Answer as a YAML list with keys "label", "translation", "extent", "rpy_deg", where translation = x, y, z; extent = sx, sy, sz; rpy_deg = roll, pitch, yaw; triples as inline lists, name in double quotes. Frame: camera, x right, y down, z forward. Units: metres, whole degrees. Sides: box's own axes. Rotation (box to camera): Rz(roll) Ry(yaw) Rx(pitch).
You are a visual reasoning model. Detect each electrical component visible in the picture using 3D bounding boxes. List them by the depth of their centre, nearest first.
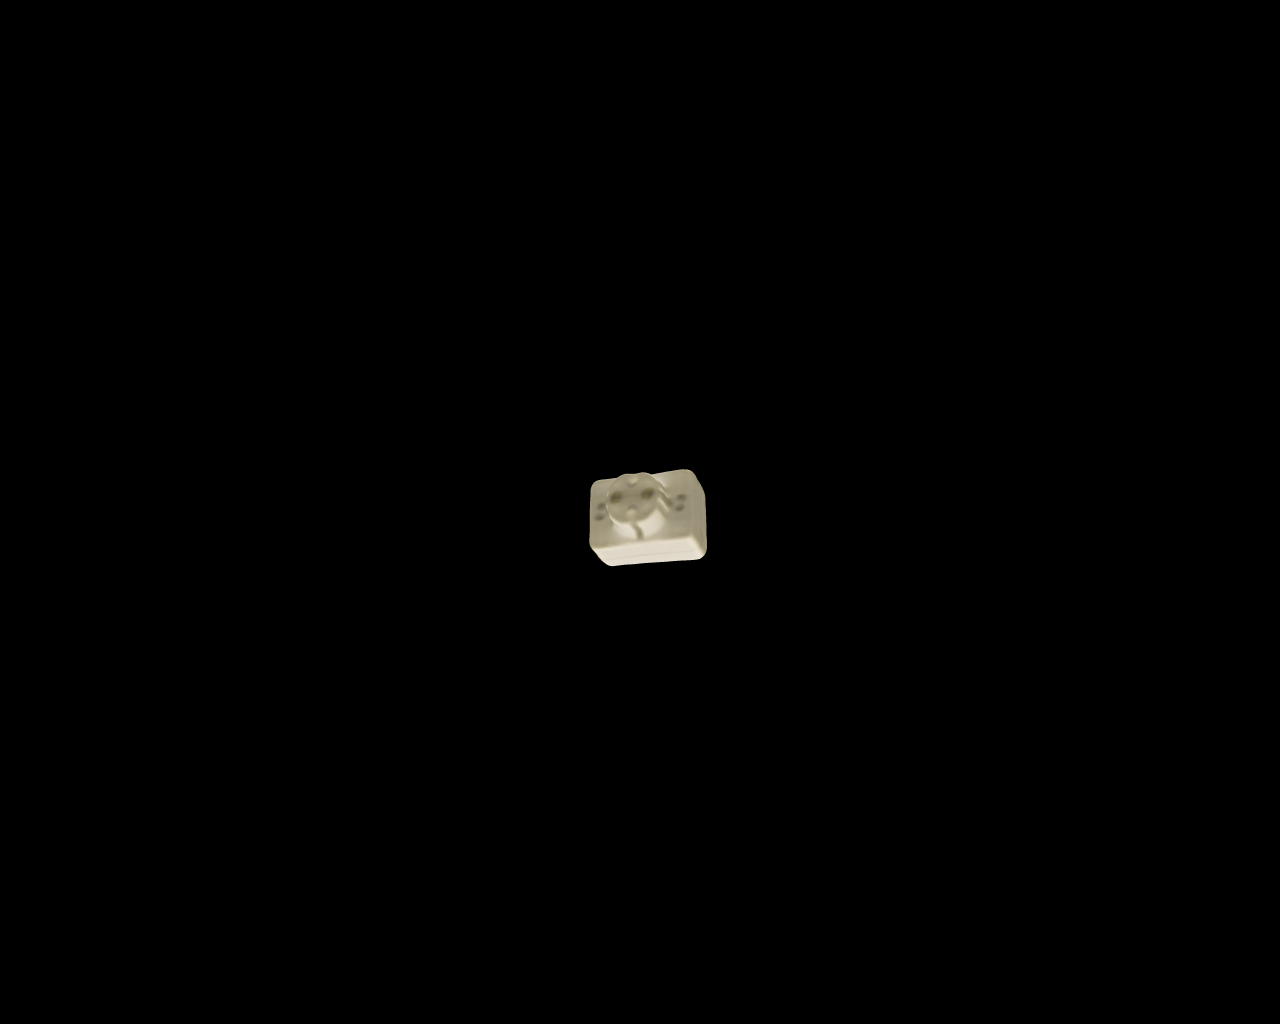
- label: "electrical component"
  translation: [0.001, -0.003, 0.650]
  extent: [0.066, 0.047, 0.076]
  rpy_deg: [-6, -23, 14]
